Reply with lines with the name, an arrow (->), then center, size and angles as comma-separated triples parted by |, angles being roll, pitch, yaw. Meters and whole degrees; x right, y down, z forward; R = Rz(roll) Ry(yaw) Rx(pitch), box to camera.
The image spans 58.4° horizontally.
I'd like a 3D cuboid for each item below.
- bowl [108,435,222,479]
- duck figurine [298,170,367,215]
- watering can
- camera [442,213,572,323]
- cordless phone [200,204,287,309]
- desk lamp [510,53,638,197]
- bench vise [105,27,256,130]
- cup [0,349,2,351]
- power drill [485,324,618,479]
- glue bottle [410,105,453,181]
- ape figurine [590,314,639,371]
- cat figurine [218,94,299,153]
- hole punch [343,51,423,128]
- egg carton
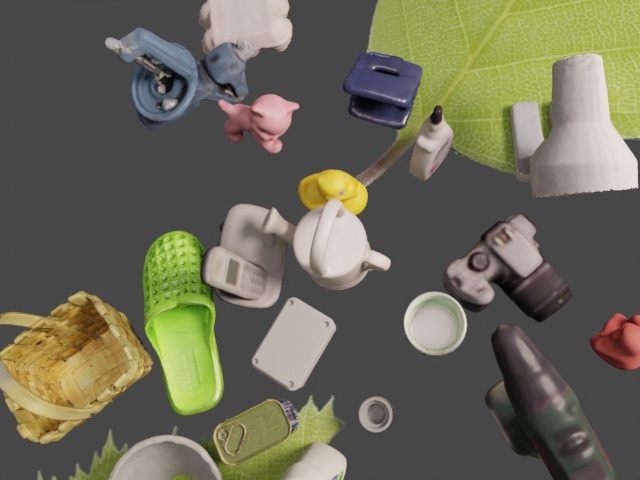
bowl -> -0.200, 0.349, 0.779 | 0.167, 0.075, 0.167 | -2, 77, 7
duck figurine -> 0.016, -0.075, 0.842 | 0.104, 0.086, 0.077 | 9, 79, 10
watering can -> 0.006, 0.005, 0.769 | 0.172, 0.194, 0.101 | -3, 77, 7
camera -> 0.260, 0.052, 0.774 | 0.143, 0.101, 0.136 | -40, 75, -3
cordless phone -> -0.108, 0.014, 0.786 | 0.094, 0.185, 0.147 | 3, 78, 8
desk lamp -> 0.321, -0.131, 0.749 | 0.118, 0.214, 0.203 | -4, 77, 7
bench vise -> -0.209, -0.265, 0.845 | 0.207, 0.220, 0.121 | -41, 75, -3
cup -> -0.514, 0.196, 0.844 | 0.118, 0.095, 0.091 | -35, 75, -1
power drill -> 0.260, 0.210, 0.682 | 0.075, 0.208, 0.229 | -30, 75, 0
glue bottle -> 0.157, -0.142, 0.794 | 0.037, 0.173, 0.078 | 32, 83, 14
ape figurine -> 0.397, 0.131, 0.742 | 0.077, 0.092, 0.076 | -9, 76, 5
cat figurine -> -0.093, -0.187, 0.865 | 0.127, 0.118, 0.067 | 16, 80, 11
hole punch -> 0.094, -0.238, 0.866 | 0.108, 0.091, 0.101 | 17, 80, 11
egg carton -> -0.121, -0.350, 0.931 | 0.150, 0.069, 0.107 | -11, 76, 5
